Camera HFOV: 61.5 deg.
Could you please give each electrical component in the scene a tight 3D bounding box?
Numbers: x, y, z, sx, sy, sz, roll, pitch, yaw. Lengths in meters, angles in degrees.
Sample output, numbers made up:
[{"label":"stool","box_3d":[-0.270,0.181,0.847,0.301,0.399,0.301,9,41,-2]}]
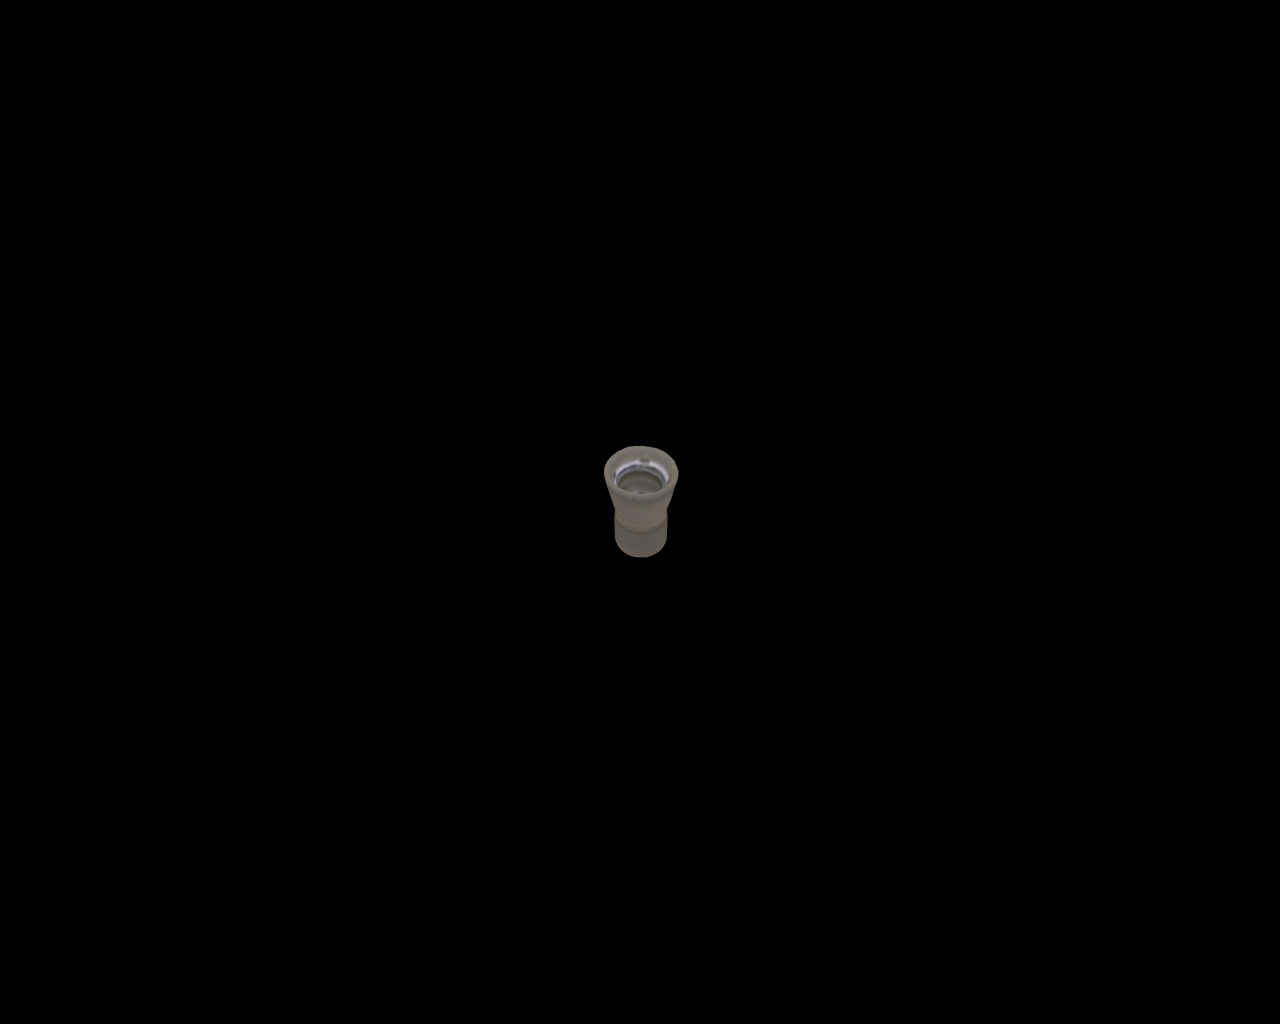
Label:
[{"label":"electrical component","box_3d":[0.001,-0.003,0.650,0.044,0.044,0.065,0,-44,0]}]
